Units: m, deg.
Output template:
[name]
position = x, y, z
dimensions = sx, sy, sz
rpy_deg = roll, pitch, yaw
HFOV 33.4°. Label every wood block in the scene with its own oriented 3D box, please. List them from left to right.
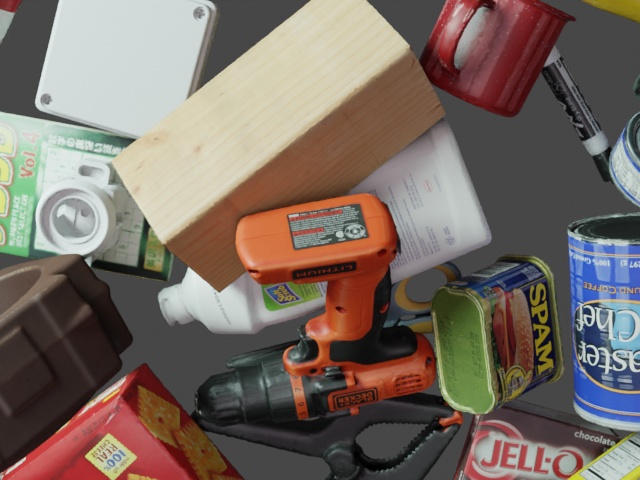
[wood block]
position = -0.028, -0.071, 0.745
dimensions = 0.206, 0.090, 0.090
rpy_deg = -38, 56, 2

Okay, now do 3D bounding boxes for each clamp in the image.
[clamp]
position = 0.018, 0.183, 0.850
dimensions = 0.210, 0.036, 0.164
rpy_deg = -17, 103, 8

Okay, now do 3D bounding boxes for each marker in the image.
[marker]
position = 0.194, -0.094, 0.799
dimensions = 0.020, 0.020, 0.121
rpy_deg = -32, 100, 7

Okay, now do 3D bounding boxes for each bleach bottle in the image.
[bleach bottle]
position = -0.005, 0.001, 0.801
dimensions = 0.251, 0.068, 0.102
rpy_deg = -21, 100, 7

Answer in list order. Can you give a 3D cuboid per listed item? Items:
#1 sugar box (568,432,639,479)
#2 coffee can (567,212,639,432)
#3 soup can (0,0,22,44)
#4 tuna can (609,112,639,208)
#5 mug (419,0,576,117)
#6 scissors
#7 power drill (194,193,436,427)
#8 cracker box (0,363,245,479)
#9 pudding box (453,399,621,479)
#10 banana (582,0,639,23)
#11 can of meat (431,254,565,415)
[sugar box]
position = 0.239, 0.205, 0.814
dimensions = 0.176, 0.048, 0.093
rpy_deg = -32, 114, -16
[coffee can]
position = 0.237, 0.057, 0.787
dimensions = 0.103, 0.103, 0.140
rpy_deg = -5, 102, 2
[soup can]
position = -0.248, -0.180, 0.763
dimensions = 0.068, 0.068, 0.102
rpy_deg = 29, 101, -5
[tuna can]
position = 0.256, -0.057, 0.771
dimensions = 0.086, 0.086, 0.034
rpy_deg = 11, 142, -1
[mug]
position = 0.115, -0.138, 0.745
dimensions = 0.093, 0.117, 0.081
rpy_deg = 32, 107, 22
[scissors]
position = 0.028, 0.059, 0.834
dimensions = 0.201, 0.016, 0.096
rpy_deg = 2, 104, -1
[power drill]
position = -0.010, 0.059, 0.758
dimensions = 0.184, 0.057, 0.187
rpy_deg = -12, 136, -4
[cracker box]
position = -0.135, 0.228, 0.830
dimensions = 0.164, 0.072, 0.213
rpy_deg = -36, 98, 19
[pudding box]
position = 0.169, 0.178, 0.845
dimensions = 0.113, 0.039, 0.090
rpy_deg = 14, 101, -3
[banana]
position = 0.270, -0.141, 0.778
dimensions = 0.070, 0.037, 0.197
rpy_deg = -44, 98, 7
[can of meat]
position = 0.131, 0.070, 0.794
dimensions = 0.083, 0.058, 0.102
rpy_deg = -18, 105, -40
